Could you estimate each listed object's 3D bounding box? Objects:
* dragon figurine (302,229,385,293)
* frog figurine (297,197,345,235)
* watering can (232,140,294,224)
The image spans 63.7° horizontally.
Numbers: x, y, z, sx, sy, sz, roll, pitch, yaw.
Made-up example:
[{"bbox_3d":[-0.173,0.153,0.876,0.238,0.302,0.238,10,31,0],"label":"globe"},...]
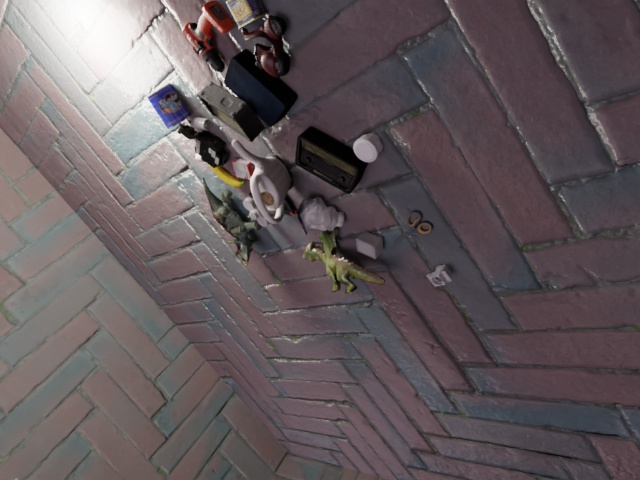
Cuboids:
[{"bbox_3d":[0.068,0.064,1.911,0.408,0.124,0.241,-11,111,55],"label":"dragon figurine"},{"bbox_3d":[0.006,-0.093,1.846,0.159,0.125,0.135,-12,116,6],"label":"frog figurine"},{"bbox_3d":[-0.188,-0.225,1.768,0.103,0.229,0.341,-8,121,23],"label":"watering can"}]
